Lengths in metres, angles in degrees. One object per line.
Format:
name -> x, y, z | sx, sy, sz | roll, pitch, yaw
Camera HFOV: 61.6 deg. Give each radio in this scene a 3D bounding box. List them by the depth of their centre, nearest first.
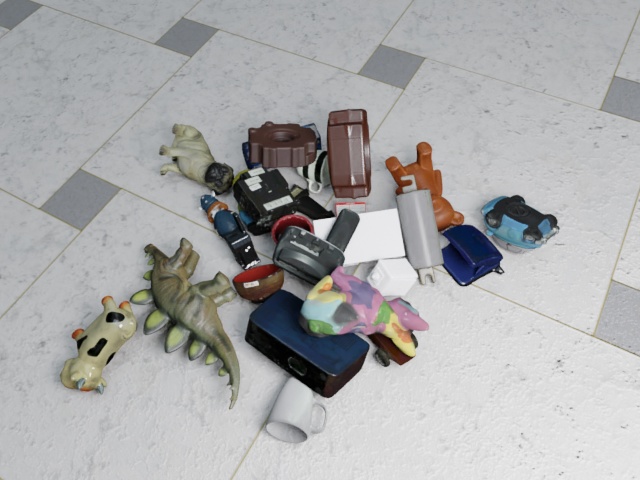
radio -> -0.030, 0.202, 1.068 | 0.230, 0.073, 0.131 | 29, 37, 22

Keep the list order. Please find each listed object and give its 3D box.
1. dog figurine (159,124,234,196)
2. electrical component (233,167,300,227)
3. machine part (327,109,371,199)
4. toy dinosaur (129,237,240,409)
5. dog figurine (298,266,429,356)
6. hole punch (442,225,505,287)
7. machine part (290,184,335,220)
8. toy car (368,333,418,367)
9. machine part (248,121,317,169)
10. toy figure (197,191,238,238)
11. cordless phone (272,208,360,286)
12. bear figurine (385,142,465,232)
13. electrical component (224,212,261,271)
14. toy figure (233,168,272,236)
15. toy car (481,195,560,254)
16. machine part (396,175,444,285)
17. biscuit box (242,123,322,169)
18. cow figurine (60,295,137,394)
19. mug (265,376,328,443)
dog figurine -> -0.294, -0.209, 1.380 | 0.191, 0.121, 0.172 | 19, 63, 0
electrical component -> -0.127, -0.104, 1.223 | 0.115, 0.058, 0.134 | -20, 65, -33
machine part -> 0.070, -0.202, 1.255 | 0.087, 0.200, 0.201 | -3, 12, 8
toy dinosaur -> -0.274, 0.146, 1.138 | 0.198, 0.105, 0.472 | -43, 54, -13
dog figurine -> 0.090, 0.150, 1.025 | 0.219, 0.108, 0.191 | 27, 31, 17
hole punch -> 0.331, 0.022, 1.178 | 0.116, 0.092, 0.142 | -26, 55, -17
machine part -> -0.031, -0.084, 1.303 | 0.139, 0.039, 0.084 | 31, 56, 24
toy car -> 0.117, 0.179, 1.111 | 0.089, 0.053, 0.202 | -26, 55, -24
machine part -> -0.089, -0.227, 1.276 | 0.179, 0.056, 0.179 | 2, 33, -1
toy figure -> -0.239, -0.054, 1.288 | 0.064, 0.057, 0.155 | -29, 55, -21
cordless phone -> -0.003, -0.004, 1.137 | 0.147, 0.088, 0.184 | 28, 74, 1
bear figurine -> 0.244, -0.109, 1.247 | 0.120, 0.131, 0.196 | -24, 52, 6
electrical component -> -0.181, 0.001, 1.200 | 0.048, 0.119, 0.075 | -30, 29, -14
toy figure -> -0.164, -0.095, 1.294 | 0.089, 0.082, 0.180 | -7, 59, -3
toy car -> 0.438, -0.024, 1.187 | 0.109, 0.102, 0.162 | -33, 49, -28
machine part -> 0.219, -0.023, 1.176 | 0.079, 0.079, 0.243 | -10, 88, -2
biscuit box -> -0.098, -0.237, 1.391 | 0.203, 0.062, 0.059 | -17, 58, -6
cow figurine -> -0.450, 0.224, 1.095 | 0.195, 0.085, 0.127 | -48, 50, 0
mug -> -0.039, 0.317, 1.019 | 0.110, 0.080, 0.107 | 5, 47, 10
